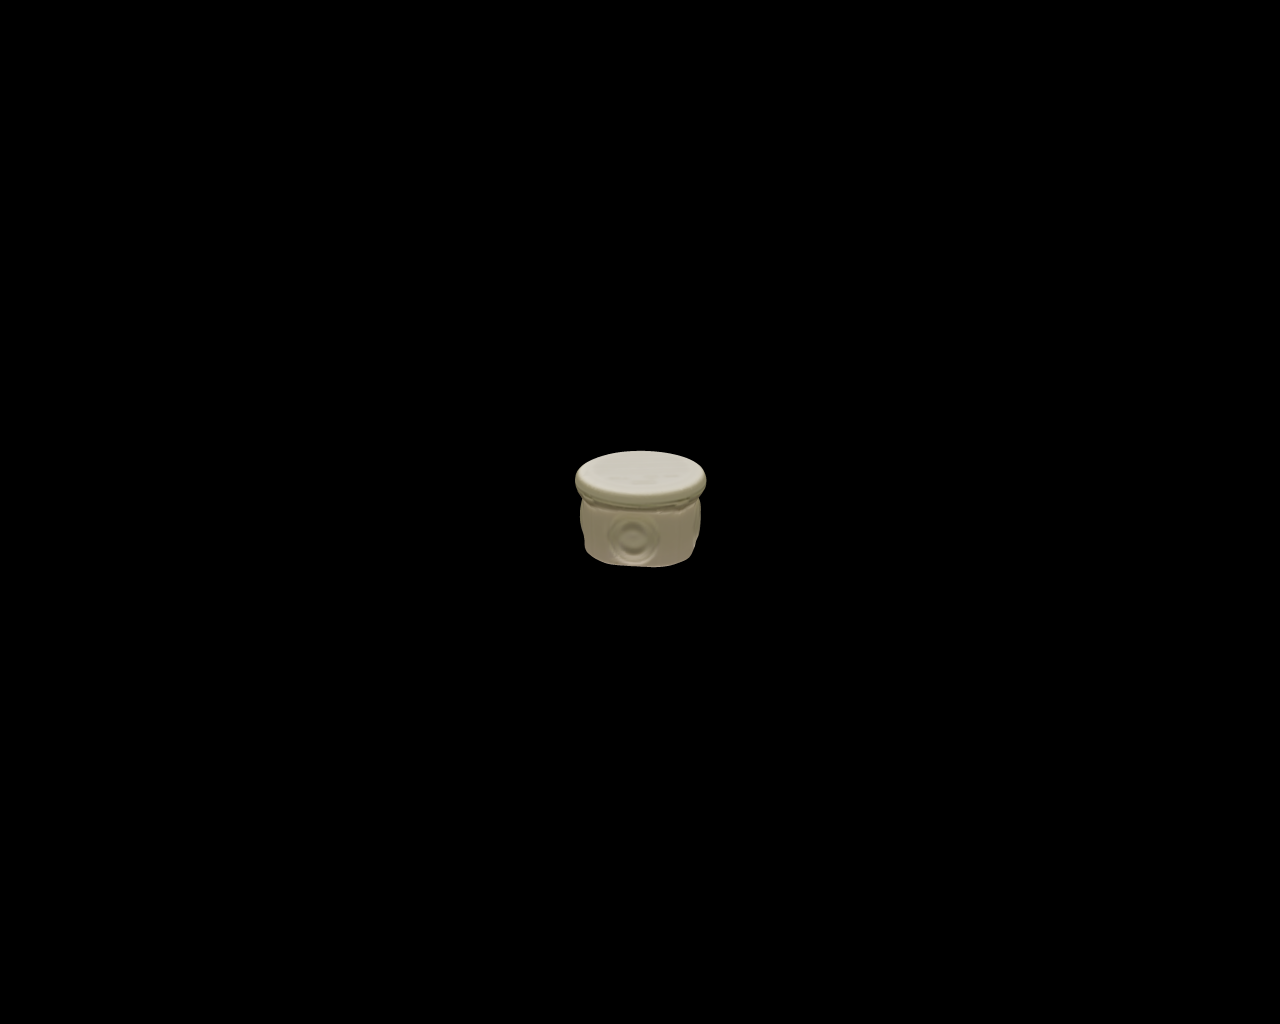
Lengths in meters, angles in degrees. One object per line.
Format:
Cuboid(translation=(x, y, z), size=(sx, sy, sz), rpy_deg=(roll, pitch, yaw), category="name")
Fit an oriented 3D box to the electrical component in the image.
Cuboid(translation=(0.001, -0.003, 0.650), size=(0.080, 0.050, 0.080), rpy_deg=(0, 22, 0), category="electrical component")
